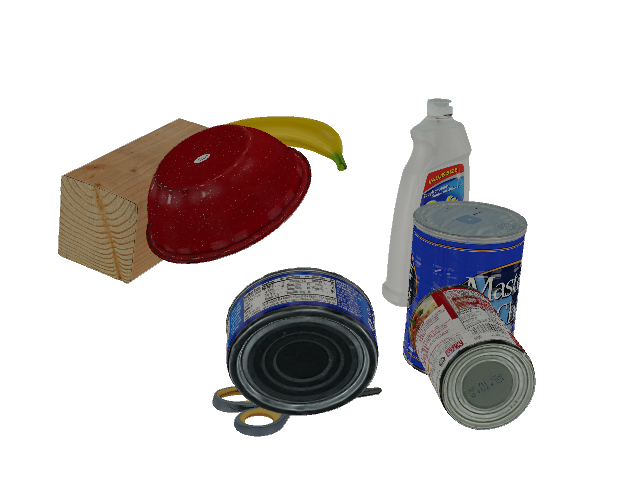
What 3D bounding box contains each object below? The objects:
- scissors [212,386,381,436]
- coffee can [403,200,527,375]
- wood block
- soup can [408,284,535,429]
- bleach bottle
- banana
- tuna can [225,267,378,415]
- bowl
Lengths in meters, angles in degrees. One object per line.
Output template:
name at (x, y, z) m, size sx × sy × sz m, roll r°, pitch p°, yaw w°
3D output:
scissors at (-0.019, 0.188, 1.190) m, size 0.201 × 0.016 × 0.096 m, roll 3°, pitch 23°, yaw -12°
coffee can at (0.132, 0.045, 0.985) m, size 0.103 × 0.140 × 0.103 m, roll 2°, pitch 20°, yaw -1°
wood block at (-0.171, -0.047, 1.109) m, size 0.090 × 0.091 × 0.205 m, roll 21°, pitch 29°, yaw 19°
soup can at (0.106, 0.081, 0.757) m, size 0.068 × 0.068 × 0.102 m, roll 0°, pitch 19°, yaw -8°
bleach bottle at (0.132, -0.048, 1.314) m, size 0.102 × 0.251 × 0.068 m, roll -4°, pitch 17°, yaw -17°
banana at (-0.055, -0.126, 1.309) m, size 0.198 × 0.037 × 0.069 m, roll 7°, pitch 39°, yaw 17°
tuna can at (-0.010, 0.058, 0.598) m, size 0.086 × 0.086 × 0.034 m, roll 0°, pitch 38°, yaw -4°
bowl at (-0.092, -0.053, 0.936) m, size 0.162 × 0.055 × 0.162 m, roll -18°, pitch 36°, yaw 13°
